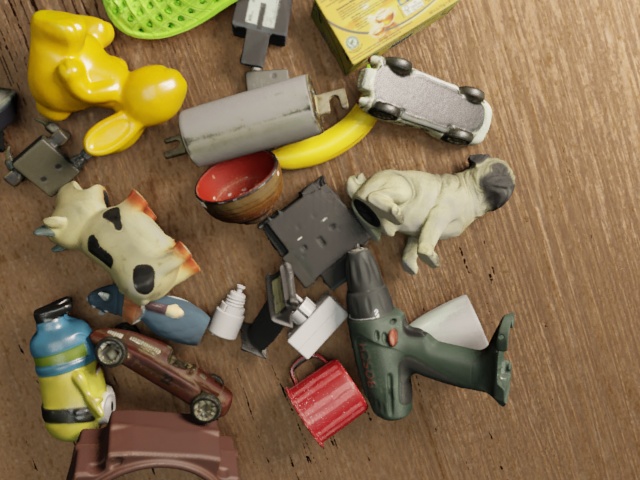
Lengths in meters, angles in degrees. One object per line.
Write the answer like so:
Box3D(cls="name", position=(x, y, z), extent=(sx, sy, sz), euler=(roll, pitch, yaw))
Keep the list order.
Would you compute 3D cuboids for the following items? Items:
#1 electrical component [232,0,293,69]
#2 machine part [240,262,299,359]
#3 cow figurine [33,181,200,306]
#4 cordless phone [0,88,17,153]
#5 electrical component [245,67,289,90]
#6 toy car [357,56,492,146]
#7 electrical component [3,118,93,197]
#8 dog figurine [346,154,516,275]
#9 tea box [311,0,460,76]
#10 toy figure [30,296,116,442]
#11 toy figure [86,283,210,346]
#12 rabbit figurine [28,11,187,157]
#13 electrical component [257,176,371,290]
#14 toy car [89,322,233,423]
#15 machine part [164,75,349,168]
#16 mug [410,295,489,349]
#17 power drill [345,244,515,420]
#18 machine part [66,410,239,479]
Box3D(cls="electrical component", position=(-0.075, -0.278, 0.694), extent=(0.075, 0.048, 0.119), euler=(7, 93, -6))
Box3D(cls="machine part", position=(-0.064, 0.097, 0.702), extent=(0.039, 0.084, 0.138), euler=(9, 131, -29))
Box3D(cls="cow figurine", position=(-0.260, 0.001, 0.673), extent=(0.127, 0.085, 0.195), euler=(-41, 76, -18))
Box3D(cls="cordless phone", position=(-0.448, -0.206, 0.656), extent=(0.147, 0.088, 0.184), euler=(2, 78, -6))
Box3D(cls="electrical component", position=(-0.067, -0.204, 0.716), extent=(0.063, 0.021, 0.094), euler=(-7, 95, -5))
Box3D(cls="toy car", position=(0.139, -0.179, 0.707), extent=(0.202, 0.056, 0.073), euler=(14, 93, -21))
Box3D(cls="electrical component", position=(-0.352, -0.104, 0.687), extent=(0.102, 0.045, 0.078), euler=(-47, 126, 2))
Box3D(cls="dog figurine", position=(0.151, -0.071, 0.722), extent=(0.190, 0.121, 0.172), euler=(-46, 101, -15))
Box3D(cls="tea box", position=(0.084, -0.303, 0.699), extent=(0.170, 0.068, 0.098), euler=(-30, 96, -1))
Box3D(cls="toy figure", position=(-0.325, 0.168, 0.694), extent=(0.089, 0.082, 0.180), euler=(-15, 100, 3))
Box3D(cls="toy figure", position=(-0.224, 0.093, 0.706), extent=(0.154, 0.058, 0.064), euler=(24, 115, -10))
Box3D(cls="rabbit figurine", position=(-0.253, -0.181, 0.651), extent=(0.173, 0.122, 0.162), euler=(12, 98, -9))
Box3D(cls="electrical component", position=(-0.001, -0.002, 0.722), extent=(0.115, 0.058, 0.134), euler=(-39, 97, 1))
Box3D(cls="toy car", position=(-0.202, 0.166, 0.701), extent=(0.202, 0.089, 0.053), euler=(34, 93, -6))
Box3D(cls="machine part", position=(-0.085, -0.148, 0.674), extent=(0.243, 0.079, 0.079), euler=(-15, 96, 10))
Box3D(cls="mug", position=(0.173, 0.142, 0.745), extent=(0.107, 0.081, 0.109), euler=(-21, 104, 10))
Box3D(cls="power drill", position=(0.132, 0.121, 0.668), extent=(0.207, 0.086, 0.231), euler=(1, 103, 19))
Box3D(cls="machine part", position=(-0.215, 0.322, 0.678), extent=(0.201, 0.087, 0.200), euler=(11, 109, -23))
